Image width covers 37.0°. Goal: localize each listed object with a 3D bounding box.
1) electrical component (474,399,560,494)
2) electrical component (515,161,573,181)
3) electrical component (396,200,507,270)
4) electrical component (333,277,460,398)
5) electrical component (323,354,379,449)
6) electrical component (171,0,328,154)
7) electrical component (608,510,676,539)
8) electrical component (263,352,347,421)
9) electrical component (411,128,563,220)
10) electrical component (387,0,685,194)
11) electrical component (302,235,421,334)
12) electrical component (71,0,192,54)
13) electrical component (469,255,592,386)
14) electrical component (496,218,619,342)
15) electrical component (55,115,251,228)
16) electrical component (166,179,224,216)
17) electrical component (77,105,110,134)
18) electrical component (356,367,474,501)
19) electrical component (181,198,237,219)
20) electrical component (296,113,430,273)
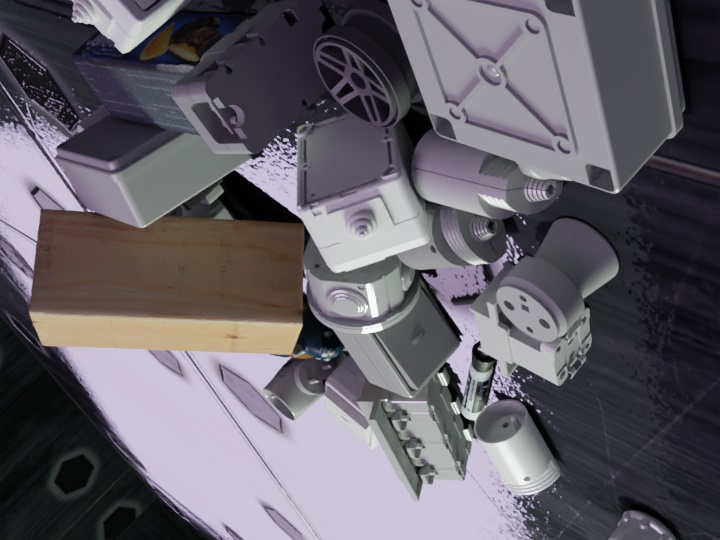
[{"bbox_3d":[0.124,0.142,0.831,0.043,0.043,0.081,17,146,51],"label":"electrical component"},{"bbox_3d":[0.101,-0.059,0.506,0.061,0.035,0.035,13,143,51],"label":"electrical component"},{"bbox_3d":[0.057,-0.023,0.642,0.043,0.043,0.081,51,158,-16],"label":"electrical component"},{"bbox_3d":[0.023,0.039,0.796,0.061,0.061,0.096,15,145,52],"label":"electrical component"},{"bbox_3d":[0.005,0.120,0.985,0.062,0.061,0.096,38,158,16],"label":"electrical component"},{"bbox_3d":[-0.057,-0.112,0.620,0.056,0.089,0.050,9,140,57],"label":"electrical component"},{"bbox_3d":[0.201,0.212,0.792,0.048,0.062,0.048,38,158,18],"label":"electrical component"},{"bbox_3d":[-0.046,0.100,1.017,0.043,0.077,0.079,47,159,-7],"label":"electrical component"},{"bbox_3d":[0.070,-0.050,0.567,0.081,0.043,0.043,20,149,47],"label":"electrical component"},{"bbox_3d":[0.072,-0.099,0.452,0.109,0.056,0.108,25,152,41],"label":"electrical component"},{"bbox_3d":[0.000,0.000,0.743,0.080,0.080,0.051,31,150,32],"label":"electrical component"},{"bbox_3d":[-0.129,-0.176,0.623,0.061,0.096,0.061,48,158,-10],"label":"electrical component"},{"bbox_3d":[0.107,0.035,0.662,0.064,0.042,0.081,29,155,32],"label":"electrical component"},{"bbox_3d":[0.107,0.006,0.586,0.045,0.055,0.045,37,158,18],"label":"electrical component"},{"bbox_3d":[-0.158,-0.088,0.819,0.109,0.109,0.056,18,137,50],"label":"electrical component"},{"bbox_3d":[-0.161,-0.079,0.921,0.058,0.057,0.078,20,148,48],"label":"electrical component"},{"bbox_3d":[-0.213,-0.114,0.954,0.050,0.055,0.089,45,159,-2],"label":"electrical component"},{"bbox_3d":[0.050,0.128,0.902,0.063,0.078,0.121,-3,137,23],"label":"electrical component"},{"bbox_3d":[-0.160,-0.016,1.033,0.186,0.060,0.105,11,141,55],"label":"electrical component"},{"bbox_3d":[0.003,-0.043,0.618,0.096,0.062,0.061,-93,-19,-49],"label":"electrical component"}]
